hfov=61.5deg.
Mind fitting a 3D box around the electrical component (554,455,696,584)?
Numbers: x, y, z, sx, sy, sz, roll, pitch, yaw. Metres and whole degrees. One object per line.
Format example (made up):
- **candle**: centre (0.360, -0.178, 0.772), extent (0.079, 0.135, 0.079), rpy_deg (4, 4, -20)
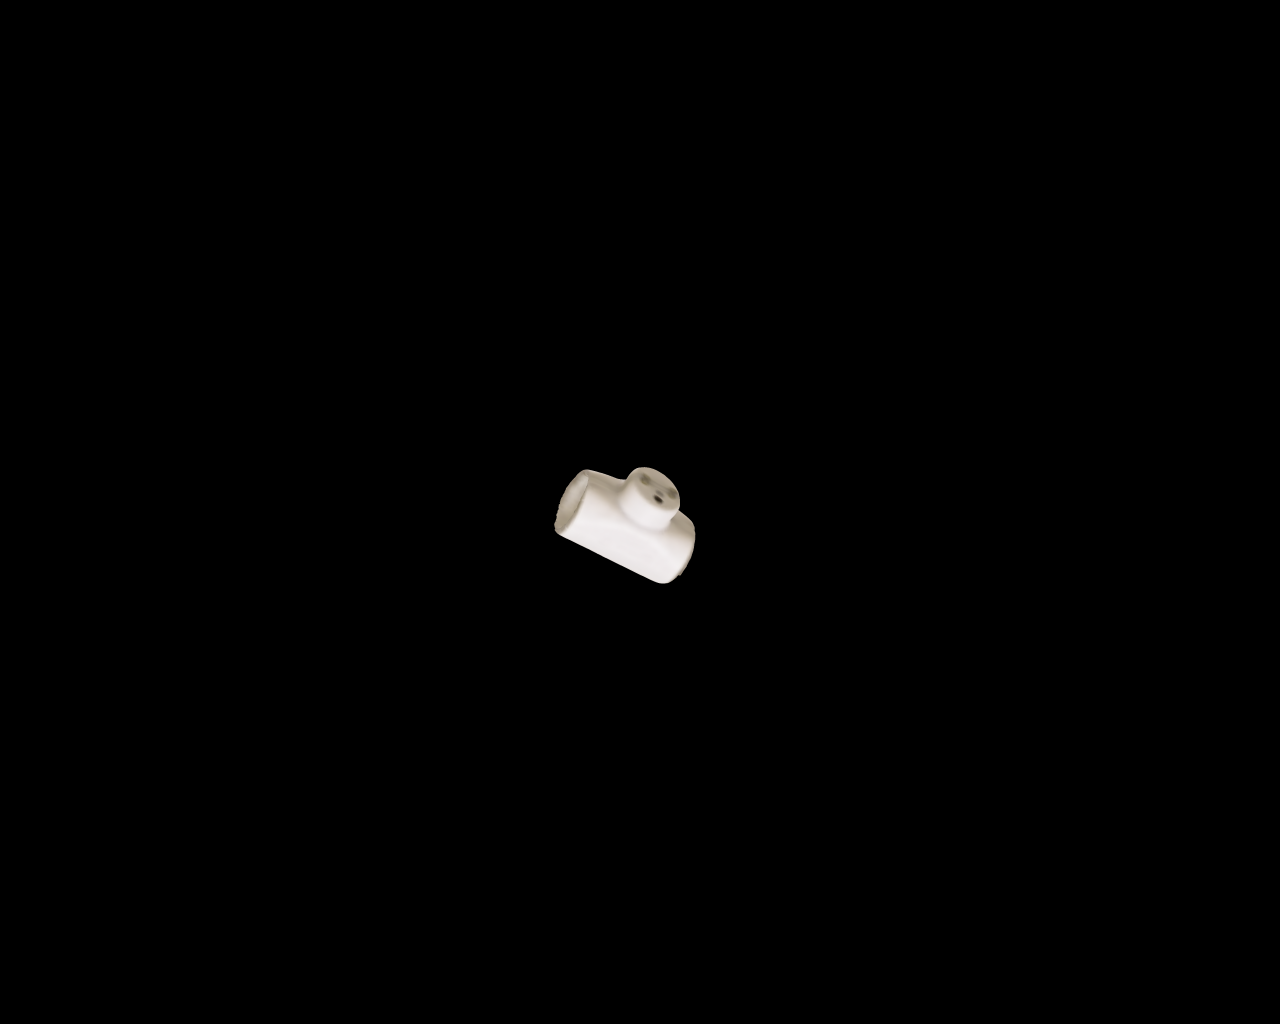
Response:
- **electrical component**: centre (0.001, -0.003, 0.650), extent (0.077, 0.079, 0.044), rpy_deg (27, 33, -19)
